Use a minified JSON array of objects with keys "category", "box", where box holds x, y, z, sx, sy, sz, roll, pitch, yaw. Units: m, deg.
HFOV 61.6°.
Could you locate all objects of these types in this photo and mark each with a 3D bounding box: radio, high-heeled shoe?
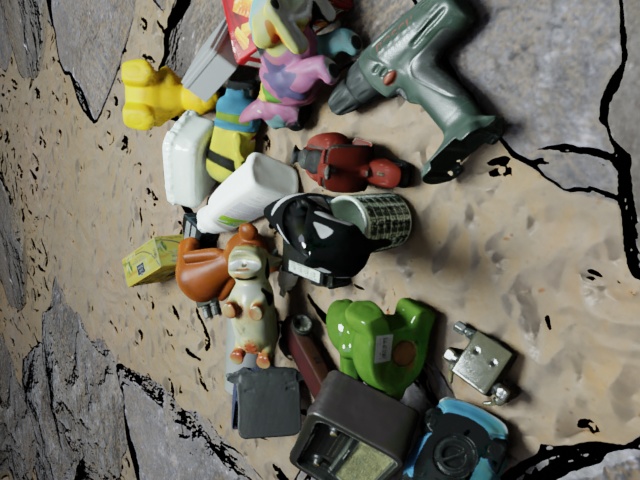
[{"category":"radio","box":[0.038,0.277,0.741,0.131,0.073,0.229,27,140,9]},{"category":"high-heeled shoe","box":[-0.029,-0.007,0.644,0.249,0.145,0.086,13,105,44]}]

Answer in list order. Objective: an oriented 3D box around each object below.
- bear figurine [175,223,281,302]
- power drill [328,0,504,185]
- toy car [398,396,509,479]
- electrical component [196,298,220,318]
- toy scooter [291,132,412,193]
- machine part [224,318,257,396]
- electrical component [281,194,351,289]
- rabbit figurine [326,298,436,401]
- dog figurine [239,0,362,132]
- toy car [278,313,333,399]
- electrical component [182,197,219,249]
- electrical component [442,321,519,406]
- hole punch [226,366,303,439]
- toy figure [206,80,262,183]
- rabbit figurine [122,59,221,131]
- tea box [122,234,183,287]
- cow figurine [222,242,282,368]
[{"category":"bear figurine","box":[-0.169,0.030,0.985,0.196,0.120,0.132,-33,26,17]},{"category":"power drill","box":[0.120,-0.173,0.674,0.232,0.086,0.207,-42,59,38]},{"category":"toy car","box":[0.167,0.288,0.662,0.109,0.161,0.102,16,152,35]},{"category":"electrical component","box":[-0.236,0.114,1.114,0.063,0.021,0.094,-25,77,45]},{"category":"toy scooter","box":[0.023,-0.104,0.736,0.184,0.135,0.075,24,114,43]},{"category":"machine part","box":[-0.133,0.194,0.979,0.079,0.079,0.243,17,107,43]},{"category":"electrical component","box":[-0.002,-0.003,0.832,0.115,0.058,0.134,20,110,40]},{"category":"rabbit figurine","box":[0.072,0.143,0.761,0.170,0.121,0.159,20,118,62]},{"category":"dog figurine","box":[-0.061,-0.250,0.782,0.219,0.191,0.108,-18,38,49]},{"category":"toy car","box":[-0.005,0.211,0.869,0.202,0.053,0.089,57,141,25]},{"category":"electrical component","box":[-0.238,-0.026,1.079,0.075,0.048,0.119,40,124,34]},{"category":"electrical component","box":[0.198,0.156,0.662,0.102,0.045,0.078,27,86,38]},{"category":"hole punch","box":[-0.095,0.275,0.923,0.092,0.142,0.115,136,135,-69]},{"category":"toy figure","box":[-0.150,-0.187,0.936,0.089,0.082,0.180,14,110,23]},{"category":"rabbit figurine","box":[-0.272,-0.265,1.018,0.162,0.173,0.121,-91,0,-83]},{"category":"tea box","box":[-0.347,0.045,1.166,0.170,0.098,0.068,-27,76,46]},{"category":"cow figurine","box":[-0.105,0.093,0.869,0.086,0.127,0.194,0,117,11]}]
